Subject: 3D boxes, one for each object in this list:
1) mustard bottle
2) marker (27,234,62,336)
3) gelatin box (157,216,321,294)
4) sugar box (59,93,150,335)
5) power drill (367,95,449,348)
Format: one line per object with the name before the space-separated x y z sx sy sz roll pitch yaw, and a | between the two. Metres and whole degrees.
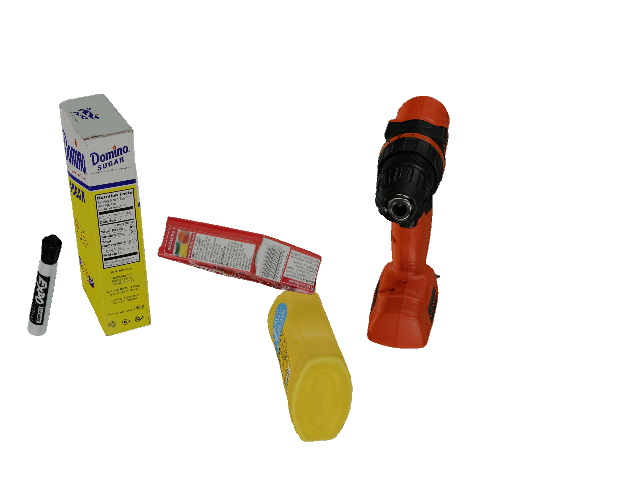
mustard bottle | -0.016 0.103 1.041 0.058 0.096 0.192 -4 28 -11
marker | -0.269 0.044 1.043 0.020 0.121 0.020 13 35 -10
gelatin box | -0.051 0.011 0.698 0.073 0.030 0.089 12 -5 26
sugar box | -0.176 -0.021 0.871 0.048 0.176 0.093 -15 30 -20
power drill | 0.073 -0.007 0.881 0.057 0.188 0.184 9 30 9
